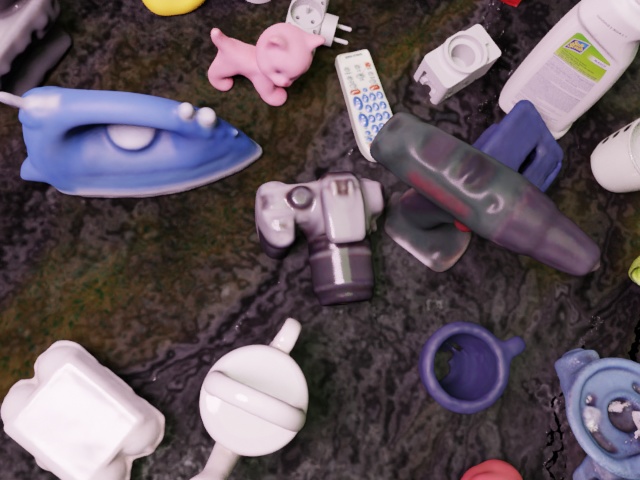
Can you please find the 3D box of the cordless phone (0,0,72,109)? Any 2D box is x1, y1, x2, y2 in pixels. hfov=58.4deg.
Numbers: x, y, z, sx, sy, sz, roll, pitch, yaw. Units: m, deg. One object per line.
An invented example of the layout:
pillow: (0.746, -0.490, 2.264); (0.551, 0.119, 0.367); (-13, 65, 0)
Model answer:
cordless phone: (-0.343, -0.231, 0.581); (0.094, 0.185, 0.148); (26, 77, -1)

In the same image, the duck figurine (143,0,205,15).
duck figurine: (-0.168, -0.324, 0.673); (0.105, 0.086, 0.077); (-37, 85, -12)

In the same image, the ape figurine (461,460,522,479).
ape figurine: (0.190, 0.273, 0.597); (0.078, 0.092, 0.076); (43, 77, 3)

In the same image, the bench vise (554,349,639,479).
bench vise: (0.331, 0.208, 0.562); (0.121, 0.219, 0.207); (-28, 83, -11)

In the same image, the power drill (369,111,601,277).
power drill: (0.145, -0.030, 0.591); (0.229, 0.208, 0.076); (37, 77, 1)

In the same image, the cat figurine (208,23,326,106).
cat figurine: (-0.063, -0.210, 0.647); (0.128, 0.117, 0.067); (13, 77, -4)

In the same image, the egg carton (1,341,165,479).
egg carton: (-0.236, 0.180, 0.573); (0.150, 0.069, 0.107); (38, 77, 1)

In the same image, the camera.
camera: (0.006, 0.002, 0.623); (0.143, 0.100, 0.137); (-6, 80, -8)

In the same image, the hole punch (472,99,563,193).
hole punch: (0.232, -0.095, 0.676); (0.101, 0.091, 0.109); (40, 77, 2)

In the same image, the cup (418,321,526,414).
cup: (0.154, 0.131, 0.619); (0.118, 0.095, 0.091); (-20, 82, -11)

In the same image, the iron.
iron: (-0.189, -0.118, 0.601); (0.258, 0.141, 0.119); (-1, 79, -7)

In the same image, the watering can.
watering can: (-0.062, 0.156, 0.535); (0.101, 0.194, 0.173); (6, 78, -6)
